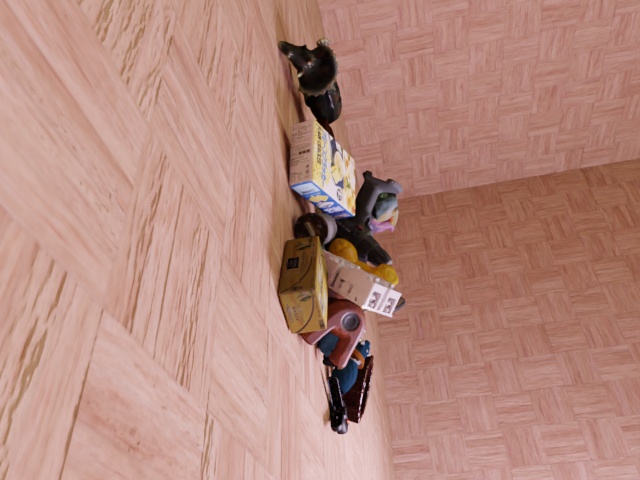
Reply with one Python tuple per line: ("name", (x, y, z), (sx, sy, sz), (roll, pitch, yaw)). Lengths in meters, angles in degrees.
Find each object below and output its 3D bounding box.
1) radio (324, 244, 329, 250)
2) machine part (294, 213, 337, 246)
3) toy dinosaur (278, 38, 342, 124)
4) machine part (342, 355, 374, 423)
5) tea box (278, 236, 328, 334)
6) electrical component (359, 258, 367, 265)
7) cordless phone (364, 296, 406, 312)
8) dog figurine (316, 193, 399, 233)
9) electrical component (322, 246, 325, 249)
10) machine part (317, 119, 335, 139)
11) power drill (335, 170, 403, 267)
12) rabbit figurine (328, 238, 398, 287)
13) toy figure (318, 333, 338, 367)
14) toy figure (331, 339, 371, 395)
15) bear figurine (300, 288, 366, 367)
("radio", (0.055, 0.116, 1.510), (0.131, 0.073, 0.229), (-90, 169, -53))
("machine part", (-0.007, -0.024, 1.211), (0.243, 0.079, 0.079), (-23, 104, -83))
("toy dinosaur", (0.006, -0.401, 1.485), (0.404, 0.131, 0.192), (65, 12, -55))
("machine part", (0.095, 0.376, 1.382), (0.179, 0.056, 0.179), (10, 90, -77))
("tea box", (-0.027, 0.078, 0.985), (0.170, 0.068, 0.098), (-88, 166, -59))
("electrical component", (0.076, 0.048, 1.577), (0.058, 0.115, 0.134), (-82, 161, -51))
("cordless phone", (0.111, 0.158, 1.345), (0.184, 0.146, 0.088), (23, -44, 48))
("dog figurine", (0.098, -0.072, 1.475), (0.191, 0.219, 0.108), (84, -1, -71))
("electrical component", (-0.003, -0.004, 1.410), (0.063, 0.021, 0.094), (-33, 114, -81))
("machine part", (0.006, -0.218, 1.495), (0.200, 0.087, 0.201), (66, 18, -63))
("power drill", (0.126, -0.057, 1.341), (0.086, 0.232, 0.207), (25, 92, -59))
("rabbit figurine", (0.085, 0.071, 1.265), (0.173, 0.122, 0.162), (51, -8, 7))
("toy figure", (0.037, 0.209, 1.227), (0.089, 0.082, 0.180), (55, 20, -36))
("toy figure", (0.074, 0.298, 1.292), (0.154, 0.058, 0.064), (-52, 158, -39))
("bear figurine", (0.013, 0.159, 1.109), (0.120, 0.132, 0.196), (42, -10, -20))
